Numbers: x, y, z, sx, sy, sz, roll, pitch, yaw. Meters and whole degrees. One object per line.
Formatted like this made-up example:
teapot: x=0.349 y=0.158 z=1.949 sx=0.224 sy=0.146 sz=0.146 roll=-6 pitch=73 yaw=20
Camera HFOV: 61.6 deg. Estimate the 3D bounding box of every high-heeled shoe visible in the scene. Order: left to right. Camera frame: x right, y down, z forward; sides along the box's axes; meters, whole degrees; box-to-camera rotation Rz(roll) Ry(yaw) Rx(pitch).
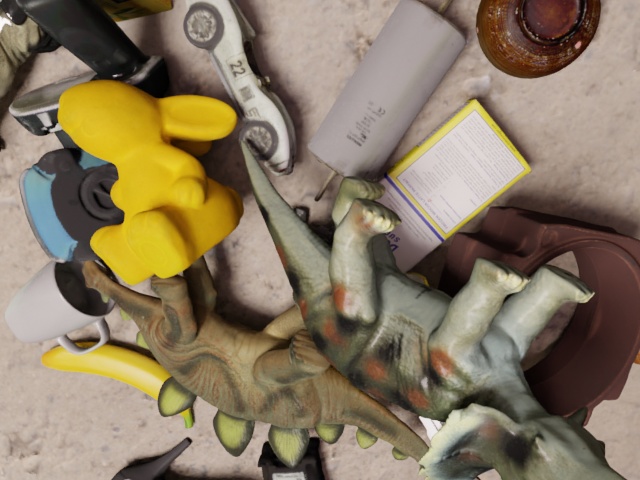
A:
high-heeled shoe: x=-0.148 y=0.352 z=0.627 sx=0.145 sy=0.086 sz=0.249 roll=-45 pitch=72 yaw=-9

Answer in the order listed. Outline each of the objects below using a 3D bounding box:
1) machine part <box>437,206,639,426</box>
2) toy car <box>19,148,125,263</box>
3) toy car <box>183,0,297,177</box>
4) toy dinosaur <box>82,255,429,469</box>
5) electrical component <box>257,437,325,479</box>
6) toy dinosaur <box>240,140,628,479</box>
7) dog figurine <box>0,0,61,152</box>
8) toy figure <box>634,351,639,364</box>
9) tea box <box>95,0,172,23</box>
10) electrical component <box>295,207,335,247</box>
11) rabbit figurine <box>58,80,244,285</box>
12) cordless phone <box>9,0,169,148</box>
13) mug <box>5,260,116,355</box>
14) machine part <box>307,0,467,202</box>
machine part: x=0.214 y=0.077 z=0.520 sx=0.201 sy=0.087 sz=0.200 roll=9 pitch=102 yaw=-20
toy car: x=-0.219 y=-0.047 z=0.550 sx=0.162 sy=0.103 sz=0.109 roll=-26 pitch=108 yaw=-32
toy car: x=-0.073 y=-0.157 z=0.532 sx=0.056 sy=0.073 sz=0.201 roll=-25 pitch=99 yaw=10
toy dinosaur: x=-0.051 y=0.142 z=0.570 sx=0.472 sy=0.105 sz=0.198 roll=26 pitch=124 yaw=4
electrical component: x=-0.029 y=0.303 z=0.644 sx=0.075 sy=0.048 sz=0.119 roll=-10 pitch=102 yaw=7
toy dinosaur: x=0.062 y=0.071 z=0.437 sx=0.405 sy=0.131 sz=0.192 roll=30 pitch=107 yaw=33
dog figurine: x=-0.344 y=-0.175 z=0.505 sx=0.121 sy=0.172 sz=0.190 roll=37 pitch=110 yaw=-15
toy figure: x=0.367 y=0.124 z=0.570 sx=0.154 sy=0.064 sz=0.058 roll=50 pitch=139 yaw=-2
tea box: x=-0.199 y=-0.259 z=0.471 sx=0.068 sy=0.170 sz=0.098 roll=-10 pitch=103 yaw=8
electrical component: x=-0.001 y=-0.002 z=0.554 sx=0.078 sy=0.102 sz=0.045 roll=5 pitch=102 yaw=-25
rabbit figurine: x=-0.144 y=-0.068 z=0.470 sx=0.162 sy=0.122 sz=0.173 roll=-43 pitch=105 yaw=-28
cordless phone: x=-0.231 y=-0.154 z=0.486 sx=0.147 sy=0.184 sz=0.088 roll=-12 pitch=77 yaw=6
mug: x=-0.290 y=0.080 z=0.604 sx=0.107 sy=0.081 sz=0.109 roll=-27 pitch=103 yaw=21
machine part: x=0.062 y=-0.139 z=0.524 sx=0.079 sy=0.079 sz=0.243 roll=34 pitch=102 yaw=-4
